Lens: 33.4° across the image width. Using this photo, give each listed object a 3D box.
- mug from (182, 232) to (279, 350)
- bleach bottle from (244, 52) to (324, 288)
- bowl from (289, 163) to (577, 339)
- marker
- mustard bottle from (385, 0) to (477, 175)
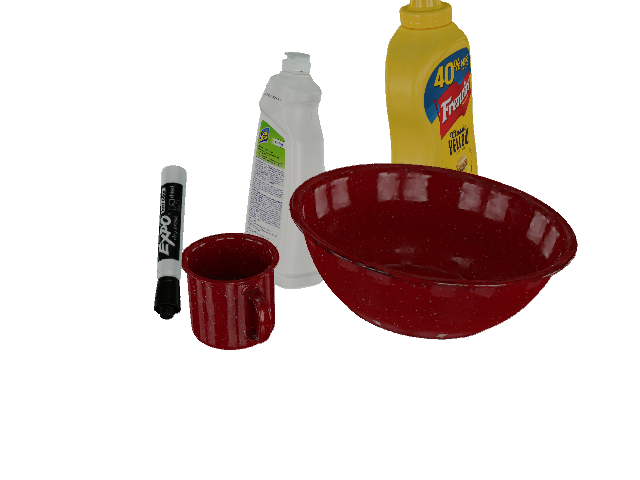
[{"bbox_3d":[-0.078,0.055,1.008,0.093,0.081,0.117,-19,34,-29],"label":"mug"},{"bbox_3d":[-0.033,-0.080,1.185,0.067,0.251,0.103,-10,24,-40],"label":"bleach bottle"},{"bbox_3d":[0.060,0.010,0.607,0.162,0.055,0.162,5,25,-3],"label":"bowl"},{"bbox_3d":[-0.108,0.001,0.771,0.020,0.121,0.020,-1,-30,-1],"label":"marker"},{"bbox_3d":[0.090,-0.115,0.869,0.058,0.191,0.096,12,31,35],"label":"mustard bottle"}]
